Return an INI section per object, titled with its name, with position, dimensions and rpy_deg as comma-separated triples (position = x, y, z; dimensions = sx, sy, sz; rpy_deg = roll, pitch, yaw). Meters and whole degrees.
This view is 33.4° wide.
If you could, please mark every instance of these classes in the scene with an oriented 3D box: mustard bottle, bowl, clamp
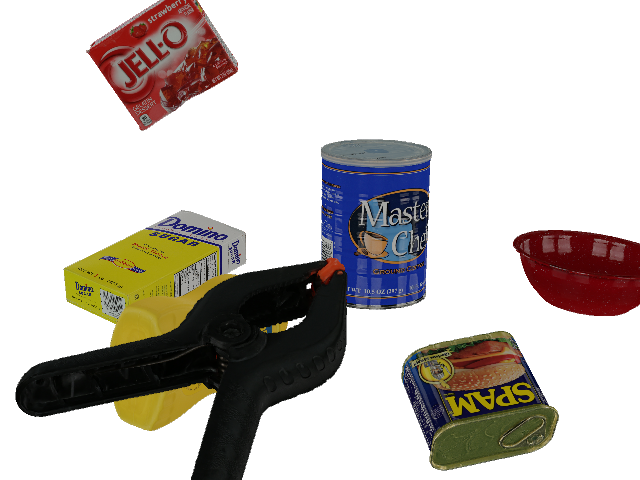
[mustard bottle]
position = -0.084, 0.078, 0.854
dimensions = 0.058, 0.096, 0.191
rpy_deg = 13, 17, 30
[bowl]
position = 0.276, 0.037, 1.098
dimensions = 0.162, 0.055, 0.162
rpy_deg = 4, 17, -2
[clamp]
position = -0.038, 0.062, 0.491
dimensions = 0.171, 0.039, 0.120
rpy_deg = -28, 51, -32

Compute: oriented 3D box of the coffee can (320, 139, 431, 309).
[coffee can]
position = 0.051, -0.017, 1.004
dimensions = 0.103, 0.140, 0.103
rpy_deg = 0, 15, 0

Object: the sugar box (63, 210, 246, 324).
[sugar box]
position = -0.167, 0.025, 1.100
dimensions = 0.093, 0.048, 0.175
rpy_deg = 20, 35, 30

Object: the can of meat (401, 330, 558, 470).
[can of meat]
position = 0.122, 0.123, 0.838
dimensions = 0.102, 0.057, 0.084
rpy_deg = -9, 44, -11

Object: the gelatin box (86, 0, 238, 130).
[gelatin box]
position = -0.117, -0.136, 0.798
dimensions = 0.089, 0.073, 0.030
rpy_deg = -30, 20, 9
